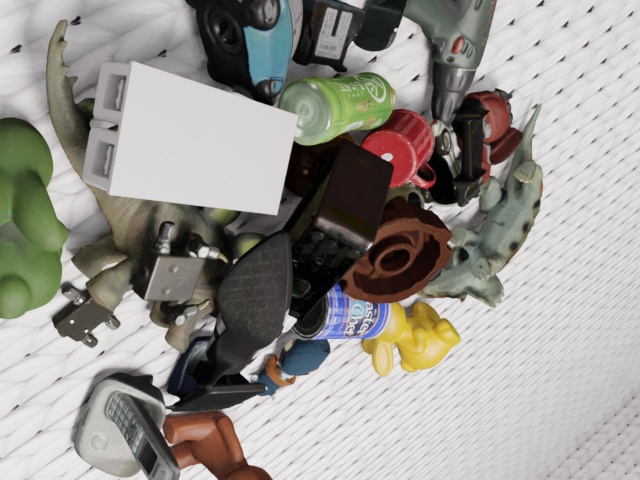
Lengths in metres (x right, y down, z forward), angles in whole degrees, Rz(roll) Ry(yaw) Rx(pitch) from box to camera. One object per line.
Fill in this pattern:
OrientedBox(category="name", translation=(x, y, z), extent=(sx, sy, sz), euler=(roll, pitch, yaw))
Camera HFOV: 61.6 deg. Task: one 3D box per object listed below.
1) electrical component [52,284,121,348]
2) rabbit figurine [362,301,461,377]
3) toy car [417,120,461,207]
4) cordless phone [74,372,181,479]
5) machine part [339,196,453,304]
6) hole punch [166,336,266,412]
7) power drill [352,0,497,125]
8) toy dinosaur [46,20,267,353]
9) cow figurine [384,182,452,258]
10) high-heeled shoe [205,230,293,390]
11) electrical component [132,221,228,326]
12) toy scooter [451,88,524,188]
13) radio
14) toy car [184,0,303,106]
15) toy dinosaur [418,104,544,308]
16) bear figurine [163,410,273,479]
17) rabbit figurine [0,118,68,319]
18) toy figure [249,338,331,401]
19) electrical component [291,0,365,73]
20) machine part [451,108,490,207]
OrientedBox(category="electrical component", translation=(-0.289, 0.093, 0.651), extent=(0.063, 0.021, 0.093), euler=(-39, 137, -8))
OrientedBox(category="rabbit figurine", translation=(0.149, 0.172, 1.017), extent=(0.162, 0.122, 0.173), euler=(-45, 124, 11))
OrientedBox(category="toy car", translation=(0.177, -0.115, 0.829), extent=(0.201, 0.074, 0.056), euler=(50, 46, -47))
OrientedBox(category="cordless phone", translation=(-0.242, 0.279, 0.708), extent=(0.088, 0.184, 0.146), euler=(9, 114, -47))
OrientedBox(category="machine part", translation=(0.104, 0.019, 0.788), extent=(0.179, 0.056, 0.179), euler=(-11, 134, -11))
OrientedBox(category="hole punch", translation=(-0.158, 0.202, 0.804), extent=(0.142, 0.092, 0.116), euler=(9, 144, -45))
OrientedBox(category="power drill", translation=(0.142, -0.263, 0.692), extent=(0.207, 0.086, 0.231), euler=(0, 119, -34))
OrientedBox(category="toy dinosaur", translation=(-0.179, -0.011, 0.609), extent=(0.198, 0.105, 0.470), euler=(-47, 147, -12))
OrientedBox(category="cow figurine", translation=(0.143, -0.012, 0.879), extent=(0.127, 0.086, 0.194), euler=(-30, 133, -11))
OrientedBox(category="high-heeled shoe", translation=(-0.079, 0.078, 0.659), extent=(0.248, 0.086, 0.145), euler=(-59, -179, 21))
OrientedBox(category="electrical component", translation=(-0.145, 0.036, 0.559), extent=(0.078, 0.045, 0.102), euler=(16, 102, -55))
OrientedBox(category="toy scooter", translation=(0.279, -0.174, 0.871), extent=(0.135, 0.075, 0.183), euler=(-33, 138, -16))
OrientedBox(category="radio", translation=(-0.001, -0.002, 0.660), extent=(0.073, 0.131, 0.229), euler=(25, 143, -9))
OrientedBox(category="toy car", translation=(-0.063, -0.223, 0.543), extent=(0.103, 0.109, 0.161), euler=(-47, 149, -27))
OrientedBox(category="toy dinosaur", translation=(0.339, -0.032, 1.001), extent=(0.404, 0.131, 0.192), euler=(-59, 149, 6))
OrientedBox(category="bear figurine", translation=(-0.155, 0.363, 0.831), extent=(0.132, 0.196, 0.120), euler=(-6, 127, -35))
OrientedBox(category="rabbit figurine", translation=(-0.292, -0.025, 0.487), extent=(0.121, 0.159, 0.170), euler=(4, 103, -30))
OrientedBox(category="toy figure", translation=(-0.050, 0.209, 0.890), extent=(0.154, 0.064, 0.057), euler=(-39, 162, 22))
OrientedBox(category="electrical component", translation=(0.009, -0.258, 0.612), extent=(0.075, 0.048, 0.119), euler=(-1, 122, -40))
OrientedBox(category="machine part", translation=(0.220, -0.121, 0.784), extent=(0.084, 0.039, 0.138), euler=(-23, 117, -48))
